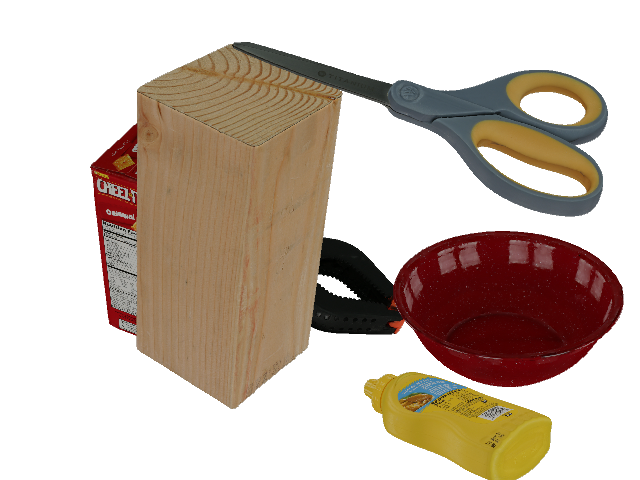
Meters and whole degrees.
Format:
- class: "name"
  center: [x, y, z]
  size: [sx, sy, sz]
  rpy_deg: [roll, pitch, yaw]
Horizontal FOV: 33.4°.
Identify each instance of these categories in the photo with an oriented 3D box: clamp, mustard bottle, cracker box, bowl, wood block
- class: "clamp"
  center: [-0.027, 0.027, 0.893]
  size: [0.210, 0.036, 0.164]
  rpy_deg: [31, 44, 4]
- class: "mustard bottle"
  center: [0.118, 0.169, 1.026]
  size: [0.192, 0.058, 0.096]
  rpy_deg: [17, 25, 42]
- class: "cracker box"
  center: [-0.167, -0.027, 1.131]
  size: [0.072, 0.214, 0.164]
  rpy_deg: [17, 41, 17]
- class: "bowl"
  center: [0.133, 0.056, 0.771]
  size: [0.162, 0.055, 0.162]
  rpy_deg: [-3, 32, 2]
- class: "wood block"
  center: [-0.057, -0.007, 0.687]
  size: [0.091, 0.206, 0.090]
  rpy_deg: [28, 41, 25]

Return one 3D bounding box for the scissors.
- class: "scissors"
  center: [0.062, -0.080, 0.554]
  size: [0.202, 0.096, 0.016]
  rpy_deg: [33, -32, 17]
